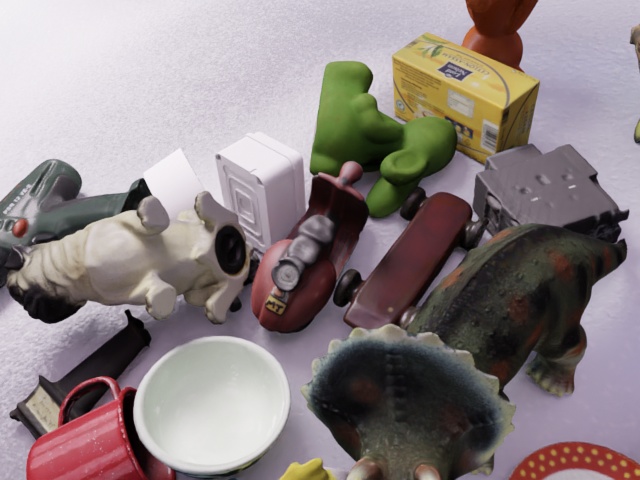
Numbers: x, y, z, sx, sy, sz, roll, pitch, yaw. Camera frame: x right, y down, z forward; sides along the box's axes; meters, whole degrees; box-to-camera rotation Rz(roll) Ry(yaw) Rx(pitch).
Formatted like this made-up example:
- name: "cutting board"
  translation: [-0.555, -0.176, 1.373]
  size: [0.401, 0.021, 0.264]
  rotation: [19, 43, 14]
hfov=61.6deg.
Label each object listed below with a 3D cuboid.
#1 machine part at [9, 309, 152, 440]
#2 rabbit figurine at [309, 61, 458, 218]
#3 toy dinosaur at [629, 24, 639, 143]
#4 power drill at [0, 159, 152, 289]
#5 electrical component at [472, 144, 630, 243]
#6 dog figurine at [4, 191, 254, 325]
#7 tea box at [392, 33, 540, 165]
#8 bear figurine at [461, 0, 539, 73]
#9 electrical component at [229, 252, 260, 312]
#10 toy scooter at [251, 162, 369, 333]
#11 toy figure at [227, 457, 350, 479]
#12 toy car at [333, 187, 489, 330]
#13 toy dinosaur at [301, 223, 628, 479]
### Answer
- name: "machine part"
  translation: [-0.219, 0.129, 0.510]
  size: [0.084, 0.039, 0.139]
  rotation: [21, 58, 34]
- name: "rabbit figurine"
  translation: [0.078, -0.114, 0.615]
  size: [0.170, 0.121, 0.159]
  rotation: [8, 54, -3]
- name: "toy dinosaur"
  translation: [0.399, -0.154, 0.515]
  size: [0.105, 0.198, 0.471]
  rotation: [-5, 26, 10]
- name: "power drill"
  translation: [-0.295, -0.001, 0.611]
  size: [0.207, 0.085, 0.232]
  rotation: [-5, 47, 15]
- name: "electrical component"
  translation: [0.229, -0.042, 0.564]
  size: [0.115, 0.058, 0.134]
  rotation: [-18, 50, -8]
- name: "dog figurine"
  translation: [-0.182, 0.024, 0.527]
  size: [0.191, 0.172, 0.121]
  rotation: [-8, 76, 31]
- name: "tea box"
  translation: [0.171, -0.172, 0.656]
  size: [0.068, 0.098, 0.170]
  rotation: [-36, 56, -19]
- name: "bear figurine"
  translation: [0.197, -0.267, 0.666]
  size: [0.132, 0.195, 0.120]
  rotation: [-30, 56, -18]
- name: "electrical component"
  translation: [-0.095, 0.033, 0.578]
  size: [0.063, 0.021, 0.094]
  rotation: [-30, 51, -15]
- name: "toy scooter"
  translation: [-0.001, -0.002, 0.514]
  size: [0.075, 0.135, 0.184]
  rotation: [30, 58, 7]
- name: "toy figure"
  translation: [-0.048, 0.215, 0.381]
  size: [0.180, 0.082, 0.089]
  rotation: [-8, 61, -3]
- name: "toy car"
  translation: [0.092, 0.023, 0.534]
  size: [0.089, 0.053, 0.202]
  rotation: [29, 56, 17]
- name: "toy dinosaur"
  translation: [0.136, 0.062, 0.405]
  size: [0.131, 0.192, 0.405]
  rotation: [33, 64, 29]
